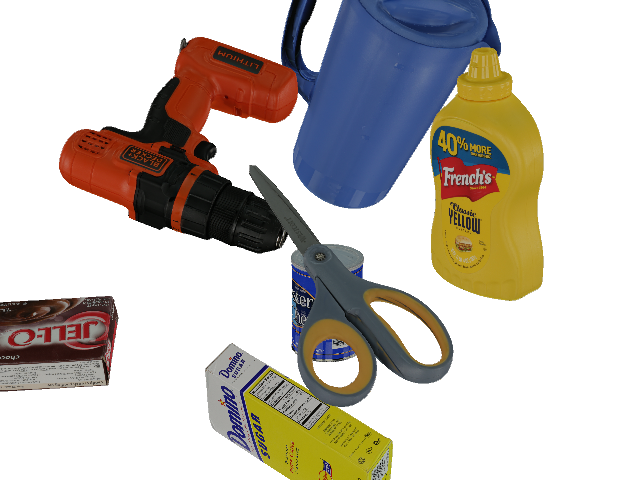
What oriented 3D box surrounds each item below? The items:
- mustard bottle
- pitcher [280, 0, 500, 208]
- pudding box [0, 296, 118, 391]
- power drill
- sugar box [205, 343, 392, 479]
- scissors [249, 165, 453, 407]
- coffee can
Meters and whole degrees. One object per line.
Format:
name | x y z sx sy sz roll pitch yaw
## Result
mustard bottle | 0.128 -0.054 0.826 0.058 0.192 0.096 -22 30 -33
pitcher | 0.046 -0.148 1.009 0.144 0.149 0.243 -13 -32 -30
pudding box | -0.243 0.092 0.959 0.113 0.039 0.090 -5 33 -2
power drill | -0.085 -0.079 0.847 0.184 0.057 0.187 22 45 8
sugar box | -0.021 0.171 0.937 0.176 0.093 0.048 25 50 23
scissors | -0.009 0.027 0.641 0.096 0.016 0.202 -35 56 -27
coffee can | 0.009 0.088 1.518 0.103 0.140 0.103 0 20 0
